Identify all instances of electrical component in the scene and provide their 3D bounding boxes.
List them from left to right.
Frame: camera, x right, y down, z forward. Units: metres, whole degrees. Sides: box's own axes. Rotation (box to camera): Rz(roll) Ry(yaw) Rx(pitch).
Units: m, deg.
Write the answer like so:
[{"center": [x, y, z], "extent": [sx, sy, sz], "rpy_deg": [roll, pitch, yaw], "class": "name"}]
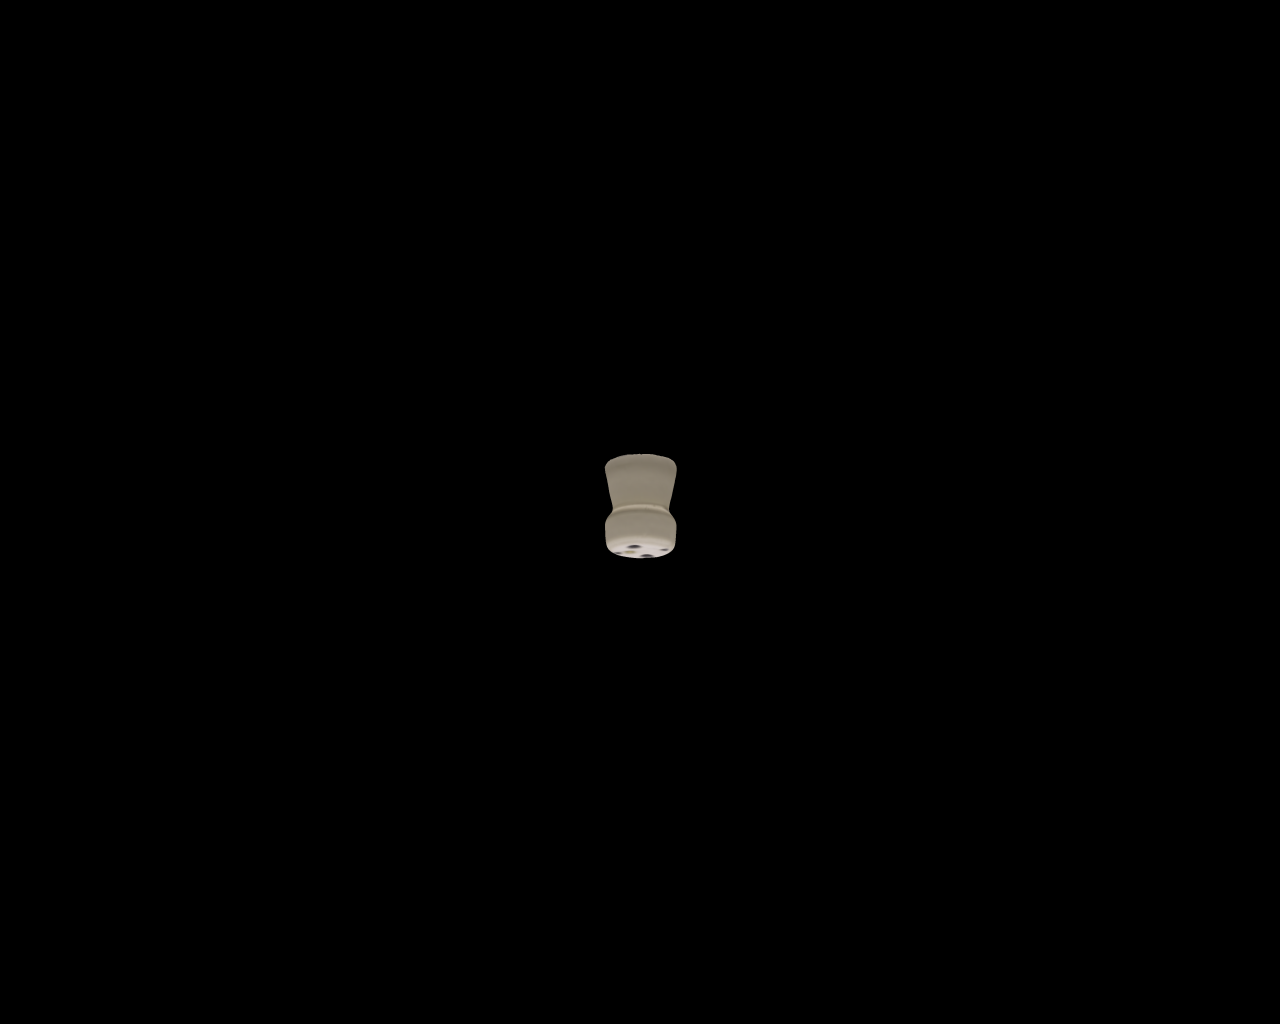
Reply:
[{"center": [0.001, -0.003, 0.650], "extent": [0.045, 0.055, 0.045], "rpy_deg": [0, -16, 0], "class": "electrical component"}]
